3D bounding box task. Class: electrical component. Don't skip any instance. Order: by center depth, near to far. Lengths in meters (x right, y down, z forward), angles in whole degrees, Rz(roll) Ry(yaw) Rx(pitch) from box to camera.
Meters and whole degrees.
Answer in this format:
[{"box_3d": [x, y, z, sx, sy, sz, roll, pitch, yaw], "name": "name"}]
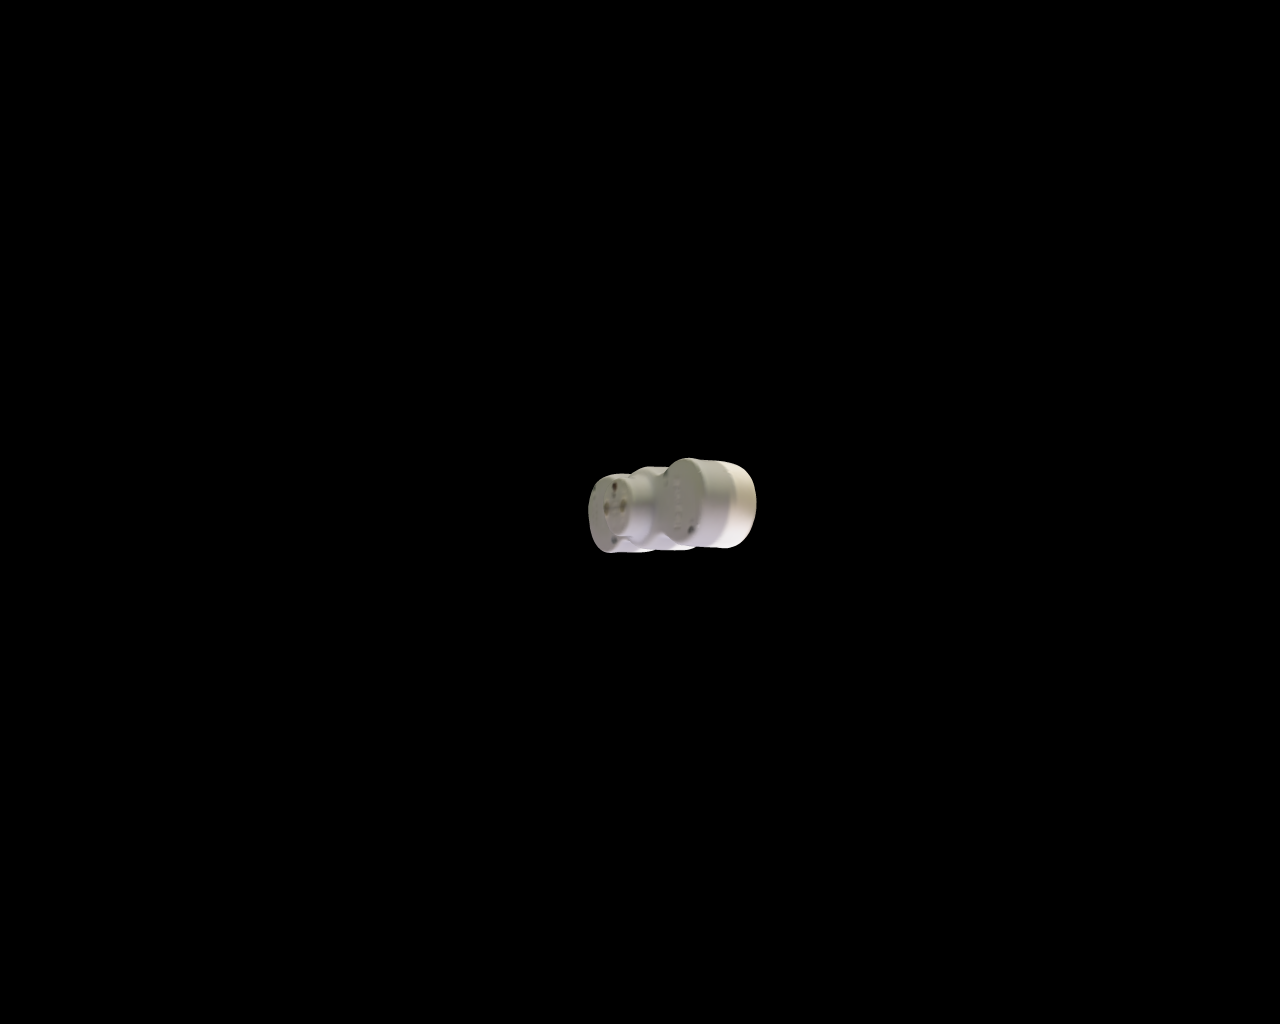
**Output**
[{"box_3d": [0.001, -0.003, 0.650, 0.074, 0.052, 0.138, 3, -5, -32], "name": "electrical component"}]
